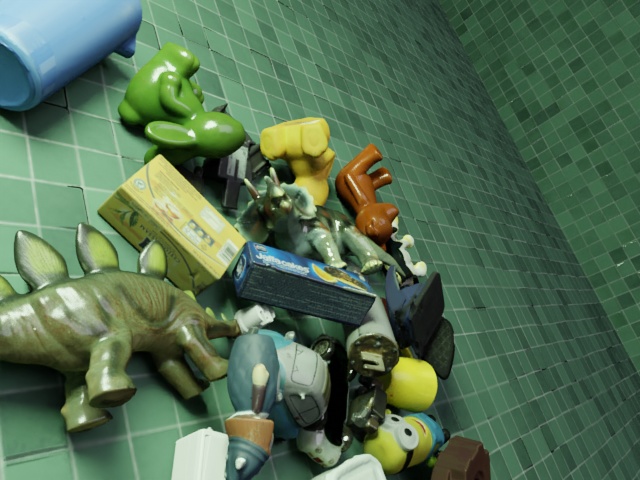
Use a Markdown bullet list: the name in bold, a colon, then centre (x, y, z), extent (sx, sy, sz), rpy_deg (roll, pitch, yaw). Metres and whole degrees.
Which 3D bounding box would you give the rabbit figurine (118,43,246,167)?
- **rabbit figurine**: centre (-0.193, -0.177, 0.775), extent (0.170, 0.121, 0.159), rpy_deg (36, 57, 8)

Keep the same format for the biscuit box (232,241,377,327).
- **biscuit box**: centre (-0.022, 0.065, 0.774), extent (0.202, 0.062, 0.059), rpy_deg (18, 23, -24)

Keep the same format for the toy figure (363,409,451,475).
- **toy figure**: centre (0.140, 0.319, 0.846), extent (0.180, 0.082, 0.089), rpy_deg (21, 81, -52)

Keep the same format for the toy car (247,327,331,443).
- **toy car**: centre (-0.038, 0.186, 0.676), extent (0.109, 0.103, 0.161), rpy_deg (-77, 153, -50)

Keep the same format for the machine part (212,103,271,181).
- **machine part**: centre (-0.144, -0.171, 0.940), extent (0.138, 0.039, 0.084), rpy_deg (53, 38, -9)

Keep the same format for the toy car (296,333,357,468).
- **toy car**: centre (0.010, 0.225, 0.782), extent (0.073, 0.056, 0.202), rpy_deg (46, 31, -27)

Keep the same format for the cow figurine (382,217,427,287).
- **cow figurine**: centre (0.150, 0.018, 1.134), extent (0.098, 0.068, 0.167), rpy_deg (-6, 66, -47)

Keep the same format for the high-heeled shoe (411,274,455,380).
- **high-heeled shoe**: centre (0.210, 0.179, 1.040), extent (0.145, 0.086, 0.249), rpy_deg (68, 13, -48)

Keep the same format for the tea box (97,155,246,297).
- **tea box**: centre (-0.193, -0.018, 0.716), extent (0.169, 0.068, 0.098), rpy_deg (47, 34, -13)

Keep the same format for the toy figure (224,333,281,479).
- **toy figure**: centre (-0.072, 0.178, 0.567), extent (0.064, 0.058, 0.154), rpy_deg (79, 10, -65)

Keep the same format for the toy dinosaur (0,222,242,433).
- **toy dinosaur**: centre (-0.237, 0.085, 0.548), extent (0.471, 0.105, 0.199), rpy_deg (12, 45, -59)

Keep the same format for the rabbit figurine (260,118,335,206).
- **rabbit figurine**: centre (-0.029, -0.135, 0.999), extent (0.162, 0.122, 0.173), rpy_deg (-64, 144, -73)

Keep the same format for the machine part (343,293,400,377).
- **machine part**: centre (0.077, 0.145, 0.864), extent (0.079, 0.079, 0.243), rpy_deg (48, 9, -13)

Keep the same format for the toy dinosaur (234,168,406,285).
- **toy dinosaur**: centre (0.005, -0.005, 0.926), extent (0.404, 0.131, 0.192), rpy_deg (11, 49, -57)

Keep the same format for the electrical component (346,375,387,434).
- **electrical component**: centre (0.070, 0.248, 0.819), extent (0.045, 0.078, 0.102), rpy_deg (42, 36, -14)

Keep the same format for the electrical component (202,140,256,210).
- **electrical component**: centre (-0.147, -0.109, 0.864), extent (0.075, 0.048, 0.119), rpy_deg (6, 88, -47)

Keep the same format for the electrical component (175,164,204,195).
- **electrical component**: centre (-0.203, -0.085, 0.803), extent (0.063, 0.021, 0.094), rpy_deg (33, 39, -33)

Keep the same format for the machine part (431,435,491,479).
- **machine part**: centre (0.226, 0.404, 0.848), extent (0.179, 0.056, 0.179), rpy_deg (3, 86, -56)

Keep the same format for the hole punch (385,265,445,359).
- **hole punch**: centre (0.147, 0.115, 0.911), extent (0.116, 0.092, 0.142), rpy_deg (-54, 144, -36)

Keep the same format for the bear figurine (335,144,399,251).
- **bear figurine**: centre (0.110, -0.078, 1.081), extent (0.120, 0.132, 0.196), rpy_deg (53, 5, -49)
